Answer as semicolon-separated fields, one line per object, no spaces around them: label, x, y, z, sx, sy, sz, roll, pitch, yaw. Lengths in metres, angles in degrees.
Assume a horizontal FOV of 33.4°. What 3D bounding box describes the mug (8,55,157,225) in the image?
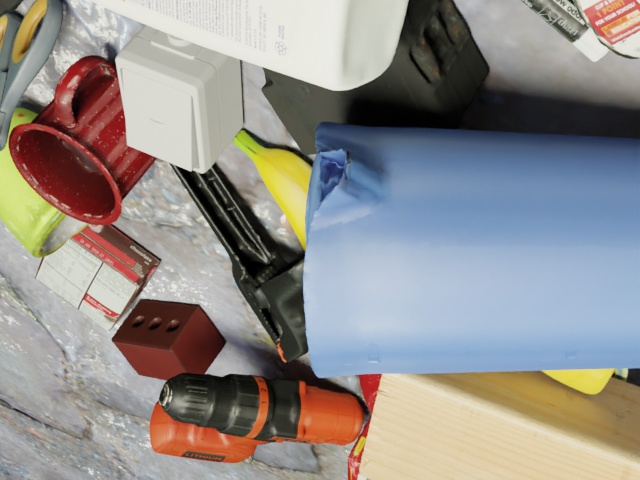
mug;-0.158;-0.079;0.744;0.093;0.081;0.117;20;144;19

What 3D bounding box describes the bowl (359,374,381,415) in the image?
bowl;0.089;0.121;0.814;0.162;0.055;0.162;21;144;16

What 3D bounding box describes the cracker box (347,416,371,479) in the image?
cracker box;0.130;0.246;0.920;0.214;0.072;0.164;21;144;19

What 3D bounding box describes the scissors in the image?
scissors;-0.202;-0.085;0.701;0.096;0.202;0.016;-35;136;31

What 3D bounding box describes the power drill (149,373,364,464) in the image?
power drill;-0.081;0.158;0.941;0.184;0.057;0.188;15;159;-28

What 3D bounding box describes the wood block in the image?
wood block;0.141;0.133;0.685;0.206;0.090;0.091;20;118;16

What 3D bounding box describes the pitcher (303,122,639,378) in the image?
pitcher;0.115;0.011;0.549;0.243;0.149;0.145;1;105;8

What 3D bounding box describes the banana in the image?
banana;0.002;0.005;0.763;0.070;0.037;0.197;38;158;53

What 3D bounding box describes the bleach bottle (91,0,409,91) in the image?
bleach bottle;-0.075;-0.157;0.530;0.251;0.067;0.103;24;121;27

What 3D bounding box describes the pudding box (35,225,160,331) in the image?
pudding box;-0.200;0.026;0.947;0.090;0.039;0.114;37;144;-3

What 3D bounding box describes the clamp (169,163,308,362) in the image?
clamp;-0.033;0.031;0.785;0.165;0.036;0.210;40;160;41

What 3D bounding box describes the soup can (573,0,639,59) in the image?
soup can;0.161;-0.124;0.442;0.068;0.068;0.102;45;145;-16

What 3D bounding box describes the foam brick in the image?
foam brick;-0.137;0.092;0.964;0.078;0.053;0.051;2;135;37

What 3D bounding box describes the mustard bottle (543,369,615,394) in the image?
mustard bottle;0.105;0.016;0.666;0.192;0.058;0.096;26;128;13

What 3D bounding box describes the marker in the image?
marker;0.096;-0.133;0.527;0.121;0.020;0.020;38;146;-6
